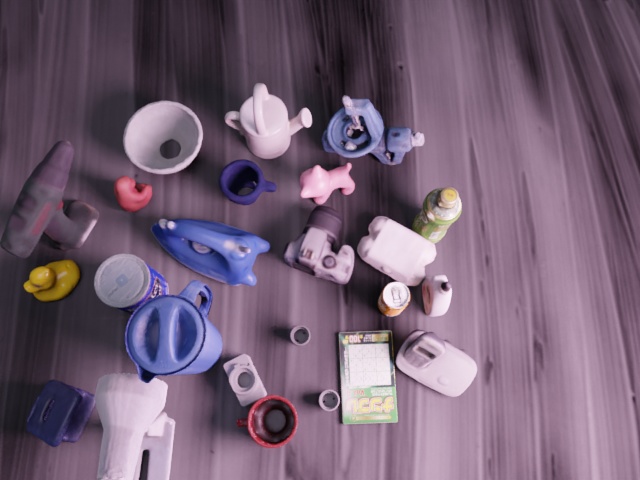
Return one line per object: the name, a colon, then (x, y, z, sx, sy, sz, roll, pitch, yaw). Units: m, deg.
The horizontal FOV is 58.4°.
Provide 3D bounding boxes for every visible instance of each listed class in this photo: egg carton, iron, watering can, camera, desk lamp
egg carton: (0.157, 0.023, 1.177, 0.150, 0.069, 0.107, 29, 77, 7)
iron: (-0.238, 0.001, 1.145, 0.258, 0.141, 0.119, 18, 76, 5)
watering can: (-0.108, -0.254, 1.186, 0.173, 0.194, 0.101, -18, 76, -5)
camera: (0.011, 0.004, 1.166, 0.143, 0.101, 0.137, 20, 76, 5)
desk lamp: (-0.328, 0.343, 1.017, 0.118, 0.213, 0.203, 1, 75, 1)

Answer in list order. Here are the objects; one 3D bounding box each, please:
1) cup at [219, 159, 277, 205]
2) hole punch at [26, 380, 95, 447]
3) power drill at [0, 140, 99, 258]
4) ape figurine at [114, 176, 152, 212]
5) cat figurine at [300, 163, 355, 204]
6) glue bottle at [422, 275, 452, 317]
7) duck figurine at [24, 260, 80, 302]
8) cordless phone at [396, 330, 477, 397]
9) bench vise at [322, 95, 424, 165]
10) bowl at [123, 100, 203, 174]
cup: (-0.145, -0.109, 1.199, 0.117, 0.095, 0.092, 9, 75, 3)
hole punch: (-0.499, 0.328, 1.084, 0.101, 0.091, 0.109, 20, 76, 5)
power drill: (-0.521, -0.063, 1.127, 0.075, 0.208, 0.230, 25, 76, 7)
ape figurine: (-0.399, -0.104, 1.199, 0.077, 0.092, 0.076, 30, 77, 8)
cat figurine: (0.010, -0.126, 1.192, 0.128, 0.118, 0.067, -24, 76, -6)
glue bottle: (0.230, 0.100, 1.103, 0.037, 0.173, 0.078, -8, 75, -2)
duck figurine: (-0.544, 0.076, 1.153, 0.104, 0.086, 0.077, -35, 78, -9)
cordless phone: (0.224, 0.224, 1.064, 0.147, 0.185, 0.094, 25, 77, 7)
bench vise: (0.108, -0.238, 1.169, 0.207, 0.220, 0.121, -10, 75, -3)
bowl: (-0.330, -0.210, 1.236, 0.167, 0.075, 0.167, 0, 75, 0)
